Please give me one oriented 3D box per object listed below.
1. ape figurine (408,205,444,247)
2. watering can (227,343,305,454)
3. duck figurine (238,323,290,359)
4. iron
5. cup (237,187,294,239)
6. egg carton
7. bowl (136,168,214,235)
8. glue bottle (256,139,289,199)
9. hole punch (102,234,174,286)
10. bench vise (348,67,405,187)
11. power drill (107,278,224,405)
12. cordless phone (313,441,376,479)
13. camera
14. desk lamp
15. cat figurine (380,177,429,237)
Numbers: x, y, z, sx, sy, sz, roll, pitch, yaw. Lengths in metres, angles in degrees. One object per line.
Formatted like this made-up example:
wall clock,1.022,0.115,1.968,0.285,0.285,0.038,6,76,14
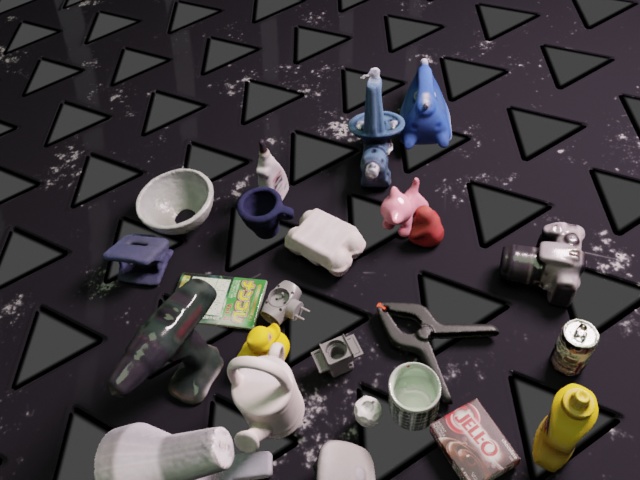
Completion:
ape figurine,0.204,-0.033,1.111,0.078,0.092,0.076,-34,56,-16
watering can,-0.086,0.239,0.888,0.101,0.194,0.172,-12,53,0
duck figurine,-0.106,0.186,0.998,0.105,0.086,0.077,-35,56,-17
iron,0.236,-0.327,1.294,0.118,0.142,0.258,-1,54,8
cup,-0.102,-0.045,1.162,0.117,0.095,0.092,11,56,16
egg carton,0.010,0.004,1.126,0.150,0.069,0.107,26,61,25
bowl,-0.300,-0.069,1.221,0.167,0.075,0.167,-4,53,5
glue bottle,-0.106,-0.143,1.186,0.037,0.173,0.078,15,57,19
hole punch,-0.365,0.027,1.150,0.108,0.091,0.101,5,55,12
bench vise,0.125,-0.229,1.188,0.121,0.220,0.207,-13,53,-1
power drill,-0.235,0.186,0.939,0.075,0.209,0.230,16,57,19
cordless phone,0.029,0.345,0.798,0.094,0.185,0.147,-6,53,4
camera,0.399,0.030,1.031,0.136,0.101,0.143,10,56,15
desk lamp,-0.185,0.331,0.822,0.203,0.214,0.118,-8,53,2
cat figurine,0.162,-0.069,1.128,0.067,0.118,0.128,28,62,26
